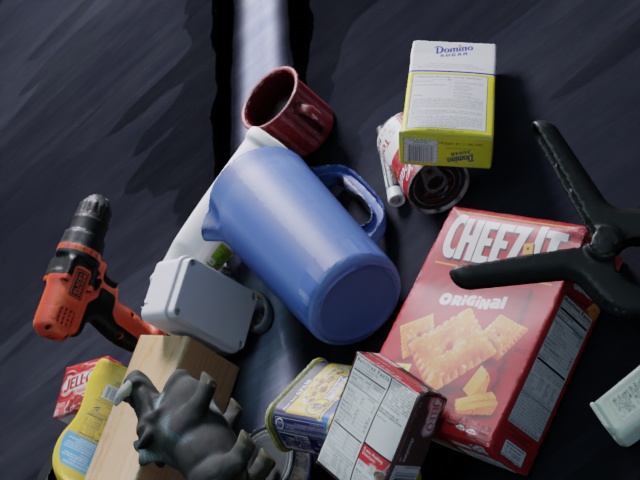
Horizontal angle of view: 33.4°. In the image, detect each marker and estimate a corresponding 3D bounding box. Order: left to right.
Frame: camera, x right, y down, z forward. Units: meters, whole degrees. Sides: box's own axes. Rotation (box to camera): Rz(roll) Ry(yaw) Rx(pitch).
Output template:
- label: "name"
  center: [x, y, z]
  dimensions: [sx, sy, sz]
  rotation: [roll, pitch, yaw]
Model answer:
- label: "marker"
  center: [0.078, -0.087, 1.203]
  dimensions: [0.020, 0.020, 0.121]
  rotation: [-32, 42, 25]

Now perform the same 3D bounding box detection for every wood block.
- label: "wood block"
  center: [-0.177, 0.218, 1.177]
  dimensions: [0.090, 0.090, 0.206]
  rotation: [-4, 58, 43]

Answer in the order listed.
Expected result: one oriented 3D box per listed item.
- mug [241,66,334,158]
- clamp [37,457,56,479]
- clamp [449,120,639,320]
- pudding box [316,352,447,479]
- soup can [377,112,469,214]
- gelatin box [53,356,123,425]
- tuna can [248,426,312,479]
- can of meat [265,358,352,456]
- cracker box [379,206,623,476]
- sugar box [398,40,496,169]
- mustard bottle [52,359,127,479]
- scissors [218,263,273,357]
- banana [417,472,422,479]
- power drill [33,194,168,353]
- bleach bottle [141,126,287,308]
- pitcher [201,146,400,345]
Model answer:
- label: "mug"
  center: [-0.030, -0.153, 1.316]
  dimensions: [0.117, 0.081, 0.093]
  rotation: [12, 71, 50]
- label: "clamp"
  center: [-0.325, 0.325, 1.292]
  dimensions: [0.120, 0.039, 0.171]
  rotation: [34, 85, 40]
- label: "clamp"
  center: [0.222, 0.013, 0.874]
  dimensions: [0.210, 0.036, 0.164]
  rotation: [34, 80, 19]
- label: "pudding box"
  center: [0.051, 0.164, 0.916]
  dimensions: [0.090, 0.039, 0.113]
  rotation: [31, 102, 51]
- label: "soup can"
  center: [0.107, -0.084, 1.130]
  dimensions: [0.068, 0.068, 0.102]
  rotation: [-42, 40, 14]
- label: "gelatin box"
  center: [-0.299, 0.194, 1.371]
  dimensions: [0.089, 0.030, 0.073]
  rotation: [-17, 50, 37]
- label: "tuna can"
  center: [-0.049, 0.232, 1.077]
  dimensions: [0.086, 0.033, 0.086]
  rotation: [-27, 45, 30]
- label: "can of meat"
  center: [0.012, 0.163, 1.027]
  dimensions: [0.084, 0.057, 0.102]
  rotation: [1, 34, 44]
- label: "cracker box"
  center: [0.148, 0.082, 0.956]
  dimensions: [0.164, 0.072, 0.213]
  rotation: [12, 70, 49]
- label: "sugar box"
  center: [0.135, -0.143, 1.107]
  dimensions: [0.093, 0.048, 0.176]
  rotation: [4, 39, 8]
- label: "mustard bottle"
  center: [-0.259, 0.243, 1.257]
  dimensions: [0.096, 0.058, 0.191]
  rotation: [21, 76, 17]
- label: "scissors"
  center: [-0.119, 0.072, 1.290]
  dimensions: [0.096, 0.016, 0.202]
  rotation: [-53, 37, 0]
- label: "banana"
  center: [0.026, 0.243, 0.980]
  dimensions: [0.198, 0.037, 0.069]
  rotation: [-34, 60, 30]
- label: "power drill"
  center: [-0.244, 0.060, 1.290]
  dimensions: [0.057, 0.187, 0.184]
  rotation: [-6, 59, 45]
- label: "bleach bottle"
  center: [-0.126, -0.011, 1.274]
  dimensions: [0.068, 0.102, 0.251]
  rotation: [36, 82, 20]
- label: "pitcher"
  center: [-0.008, 0.001, 1.150]
  dimensions: [0.149, 0.144, 0.243]
  rotation: [-59, 40, 13]
